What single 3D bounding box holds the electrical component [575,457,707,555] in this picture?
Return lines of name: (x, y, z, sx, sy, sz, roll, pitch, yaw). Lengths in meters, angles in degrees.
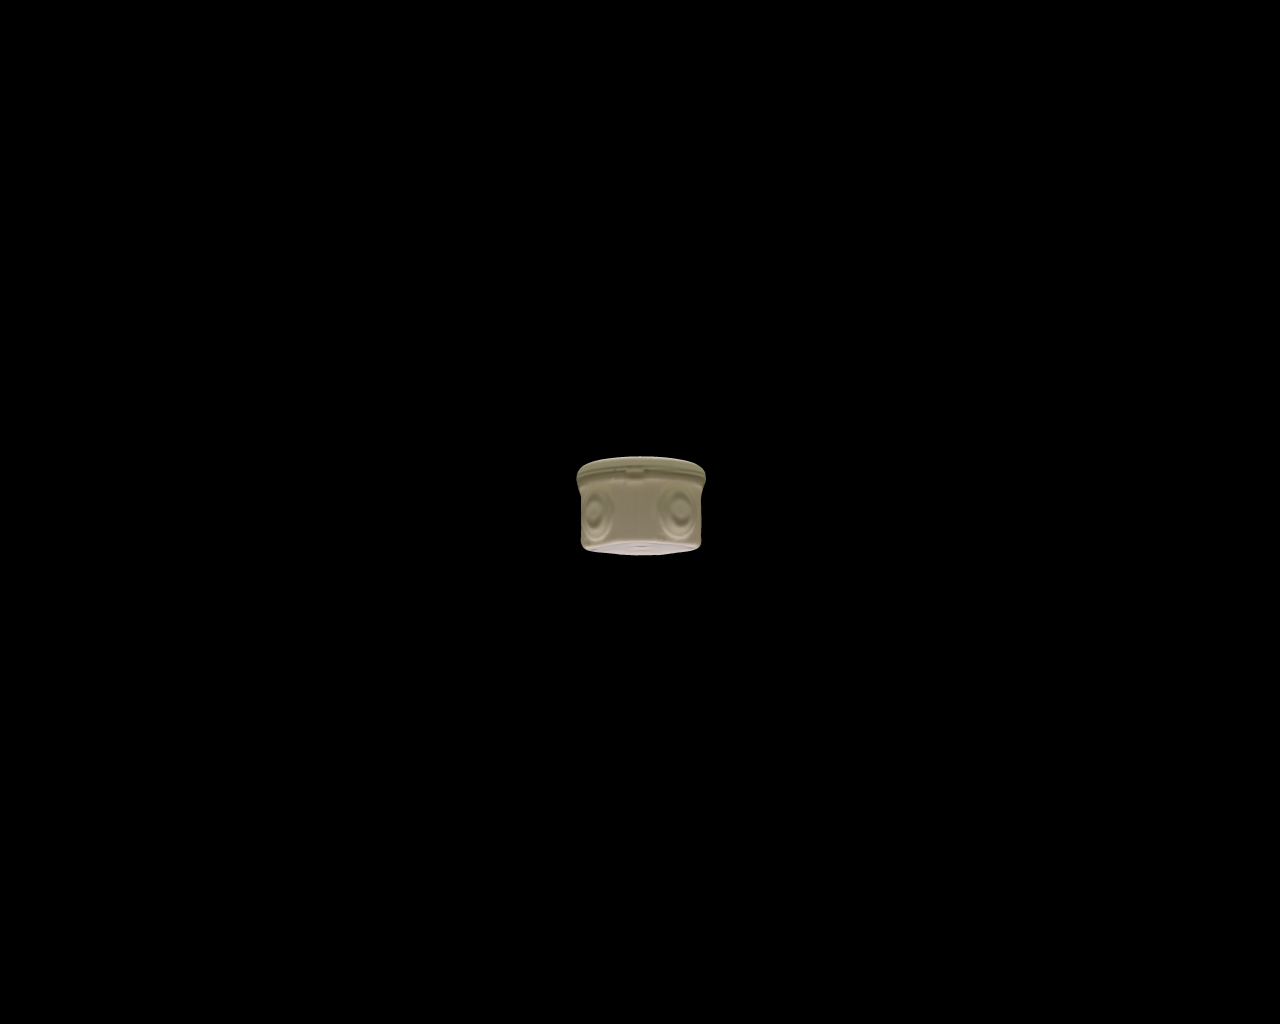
electrical component: (0.001, -0.003, 0.650, 0.080, 0.051, 0.080, 0, -9, 0)
